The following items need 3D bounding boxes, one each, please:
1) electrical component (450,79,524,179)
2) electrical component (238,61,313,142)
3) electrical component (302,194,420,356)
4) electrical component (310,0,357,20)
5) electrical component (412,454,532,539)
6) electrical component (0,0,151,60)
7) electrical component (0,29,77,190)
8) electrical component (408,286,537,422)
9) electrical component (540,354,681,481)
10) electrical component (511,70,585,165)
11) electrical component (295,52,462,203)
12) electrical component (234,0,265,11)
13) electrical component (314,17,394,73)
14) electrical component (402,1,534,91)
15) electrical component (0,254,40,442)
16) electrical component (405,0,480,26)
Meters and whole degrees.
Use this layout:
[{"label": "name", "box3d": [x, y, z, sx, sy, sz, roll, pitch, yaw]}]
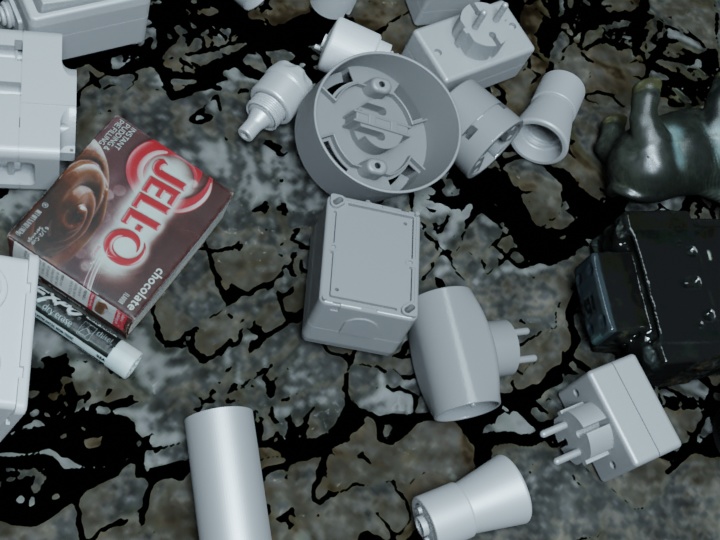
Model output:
[{"label": "electrical component", "box3d": [0.079, -0.100, 0.755, 0.055, 0.055, 0.047, -39, 78, -27]}, {"label": "electrical component", "box3d": [-0.060, -0.111, 0.728, 0.035, 0.035, 0.061, 36, 64, 1]}, {"label": "electrical component", "box3d": [0.000, 0.000, 0.685, 0.062, 0.061, 0.096, 11, 56, -12]}, {"label": "electrical component", "box3d": [-0.015, -0.209, 0.779, 0.040, 0.046, 0.040, 7, 65, -14]}, {"label": "electrical component", "box3d": [0.065, 0.143, 0.649, 0.065, 0.044, 0.044, -18, 73, -18]}, {"label": "electrical component", "box3d": [-0.193, -0.180, 0.703, 0.096, 0.061, 0.061, -19, 74, -23]}, {"label": "electrical component", "box3d": [-0.206, -0.099, 0.669, 0.056, 0.050, 0.089, 1, 66, -16]}, {"label": "electrical component", "box3d": [0.076, 0.052, 0.691, 0.079, 0.043, 0.077, -5, 68, -19]}, {"label": "electrical component", "box3d": [0.151, 0.101, 0.689, 0.077, 0.047, 0.065, -18, 73, -23]}, {"label": "electrical component", "box3d": [0.140, -0.115, 0.788, 0.044, 0.044, 0.065, 30, 57, -2]}, {"label": "electrical component", "box3d": [0.009, -0.093, 0.717, 0.099, 0.064, 0.099, 9, 74, -30]}, {"label": "electrical component", "box3d": [-0.085, -0.237, 0.771, 0.077, 0.044, 0.079, 42, 61, 4]}, {"label": "electrical component", "box3d": [0.006, -0.148, 0.761, 0.078, 0.040, 0.040, 23, 62, -7]}, {"label": "electrical component", "box3d": [0.083, -0.166, 0.773, 0.083, 0.075, 0.047, -24, 76, -25]}, {"label": "electrical component", "box3d": [-0.210, 0.043, 0.578, 0.048, 0.100, 0.099, 10, 63, -27]}, {"label": "electrical component", "box3d": [0.060, -0.239, 0.798, 0.047, 0.075, 0.083, -10, 70, -21]}]
